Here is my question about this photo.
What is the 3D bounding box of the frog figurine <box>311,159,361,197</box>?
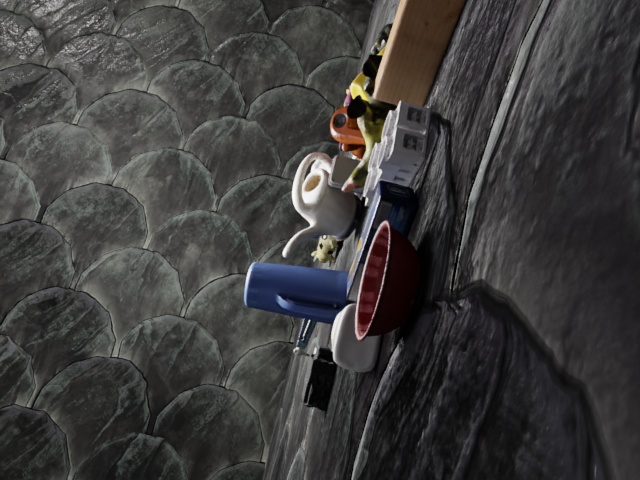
[{"bbox_3d":[0.047,-0.176,1.561,0.121,0.159,0.140,108,175,-70],"label":"frog figurine"}]

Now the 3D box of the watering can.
[{"bbox_3d":[0.004,-0.069,1.362,0.103,0.221,0.355,-18,49,41],"label":"watering can"}]

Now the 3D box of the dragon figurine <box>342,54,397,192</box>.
[{"bbox_3d":[0.141,-0.291,1.105,0.242,0.122,0.410,24,-91,-85],"label":"dragon figurine"}]
